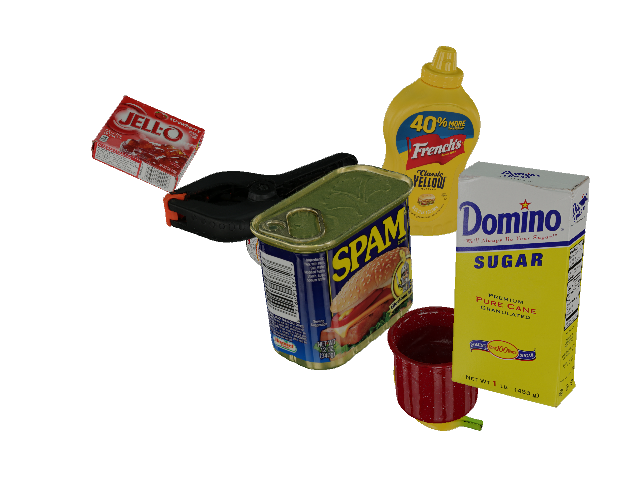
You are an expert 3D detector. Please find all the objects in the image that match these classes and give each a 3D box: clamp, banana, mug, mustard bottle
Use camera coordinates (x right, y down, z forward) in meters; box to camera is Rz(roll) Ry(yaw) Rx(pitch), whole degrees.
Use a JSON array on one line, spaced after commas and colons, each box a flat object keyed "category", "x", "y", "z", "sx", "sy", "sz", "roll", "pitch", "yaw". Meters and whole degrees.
[{"category": "clamp", "x": -0.041, "y": -0.036, "z": 0.885, "sx": 0.171, "sy": 0.039, "sz": 0.120, "roll": 4, "pitch": 31, "yaw": 2}, {"category": "banana", "x": 0.121, "y": 0.172, "z": 1.251, "sx": 0.069, "sy": 0.037, "sz": 0.198, "roll": 9, "pitch": 21, "yaw": -20}, {"category": "mug", "x": 0.117, "y": 0.118, "z": 1.056, "sx": 0.093, "sy": 0.081, "sz": 0.117, "roll": 7, "pitch": 36, "yaw": 18}, {"category": "mustard bottle", "x": 0.109, "y": -0.100, "z": 1.067, "sx": 0.096, "sy": 0.192, "sz": 0.058, "roll": 3, "pitch": 27, "yaw": -11}]

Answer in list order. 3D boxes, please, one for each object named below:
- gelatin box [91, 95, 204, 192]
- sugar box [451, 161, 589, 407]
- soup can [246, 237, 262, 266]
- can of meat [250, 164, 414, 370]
[{"category": "gelatin box", "x": -0.168, "y": -0.095, "z": 1.043, "sx": 0.089, "sy": 0.073, "sz": 0.030, "roll": 24, "pitch": -42, "yaw": -1}, {"category": "sugar box", "x": 0.152, "y": 0.033, "z": 0.823, "sx": 0.093, "sy": 0.176, "sz": 0.048, "roll": 10, "pitch": 24, "yaw": 31}, {"category": "soup can", "x": -0.034, "y": 0.010, "z": 1.202, "sx": 0.068, "sy": 0.068, "sz": 0.102, "roll": 0, "pitch": 13, "yaw": -28}, {"category": "can of meat", "x": 0.011, "y": 0.015, "z": 0.623, "sx": 0.058, "sy": 0.084, "sz": 0.101, "roll": 18, "pitch": 36, "yaw": 36}]
